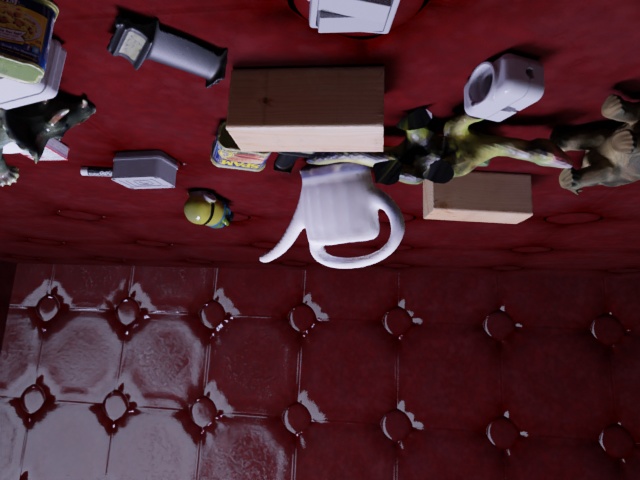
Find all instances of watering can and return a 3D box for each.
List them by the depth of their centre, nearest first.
[{"bbox_3d":[0.003,-0.052,1.039,0.346,0.104,0.224,-5,93,31],"label":"watering can"}]

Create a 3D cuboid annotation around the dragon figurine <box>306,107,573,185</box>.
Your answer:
[{"bbox_3d":[0.203,-0.140,0.878,0.410,0.242,0.122,5,91,38],"label":"dragon figurine"}]
